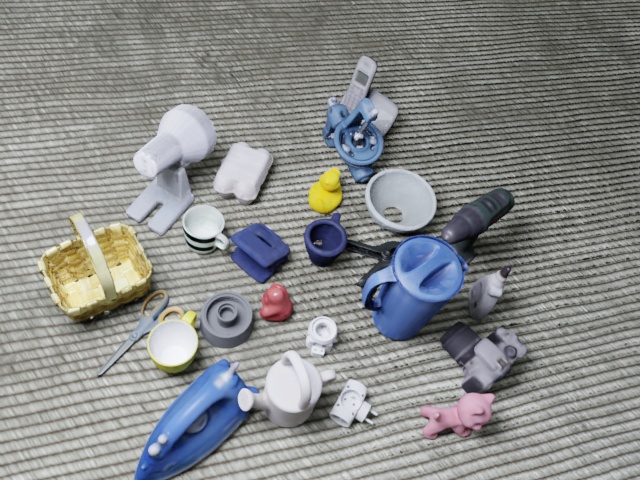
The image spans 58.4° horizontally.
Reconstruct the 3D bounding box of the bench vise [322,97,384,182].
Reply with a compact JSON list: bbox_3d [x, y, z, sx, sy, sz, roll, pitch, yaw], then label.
[{"bbox_3d":[0.067,-0.263,1.323,0.122,0.220,0.207,-38,72,-26],"label":"bench vise"}]

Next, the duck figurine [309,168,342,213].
[{"bbox_3d":[0.017,-0.119,1.308,0.077,0.086,0.105,25,59,6],"label":"duck figurine"}]

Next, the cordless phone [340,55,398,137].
[{"bbox_3d":[0.128,-0.350,1.405,0.147,0.185,0.094,32,60,10],"label":"cordless phone"}]

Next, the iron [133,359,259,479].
[{"bbox_3d":[-0.223,0.312,0.980,0.118,0.141,0.259,39,61,13],"label":"iron"}]

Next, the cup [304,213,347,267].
[{"bbox_3d":[0.011,0.004,1.229,0.091,0.095,0.118,23,59,4],"label":"cup"}]

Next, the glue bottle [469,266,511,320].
[{"bbox_3d":[0.356,0.099,1.188,0.037,0.173,0.078,10,59,-3],"label":"glue bottle"}]

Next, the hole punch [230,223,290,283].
[{"bbox_3d":[-0.125,0.015,1.201,0.108,0.091,0.101,38,61,13],"label":"hole punch"}]

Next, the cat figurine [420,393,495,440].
[{"bbox_3d":[0.263,0.325,1.071,0.128,0.118,0.067,-3,60,-11],"label":"cat figurine"}]

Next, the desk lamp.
[{"bbox_3d":[-0.312,-0.151,1.194,0.118,0.213,0.203,28,59,7],"label":"desk lamp"}]

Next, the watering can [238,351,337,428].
[{"bbox_3d":[-0.053,0.263,1.007,0.173,0.194,0.100,-35,71,-26],"label":"watering can"}]

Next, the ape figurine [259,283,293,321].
[{"bbox_3d":[-0.089,0.121,1.145,0.076,0.092,0.078,37,61,13],"label":"ape figurine"}]

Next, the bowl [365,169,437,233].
[{"bbox_3d":[0.179,-0.078,1.319,0.167,0.075,0.167,4,59,-7],"label":"bowl"}]

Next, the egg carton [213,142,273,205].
[{"bbox_3d":[-0.174,-0.154,1.305,0.107,0.069,0.150,18,58,1],"label":"egg carton"}]

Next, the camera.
[{"bbox_3d":[0.323,0.219,1.154,0.143,0.101,0.136,-35,71,-26],"label":"camera"}]

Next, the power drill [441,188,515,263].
[{"bbox_3d":[0.314,-0.014,1.226,0.230,0.208,0.075,-36,71,-26],"label":"power drill"}]
